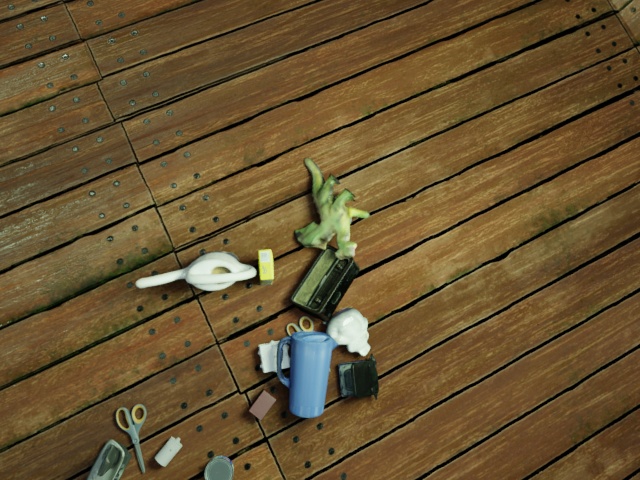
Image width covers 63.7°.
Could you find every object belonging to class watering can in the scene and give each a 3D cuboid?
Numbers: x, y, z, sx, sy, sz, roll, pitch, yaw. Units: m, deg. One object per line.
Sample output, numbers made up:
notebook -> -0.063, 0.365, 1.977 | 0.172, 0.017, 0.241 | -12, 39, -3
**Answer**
watering can -> -0.370, 0.100, 1.588 | 0.348, 0.225, 0.103 | -3, 97, -8

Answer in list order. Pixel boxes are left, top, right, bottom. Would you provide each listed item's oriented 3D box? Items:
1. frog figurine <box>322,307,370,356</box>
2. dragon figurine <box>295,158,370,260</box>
frog figurine -> 0.098, 0.302, 1.654 | 0.139, 0.120, 0.161 | -22, 69, -31
dragon figurine -> 0.005, -0.087, 1.720 | 0.242, 0.120, 0.417 | -47, 55, 2
